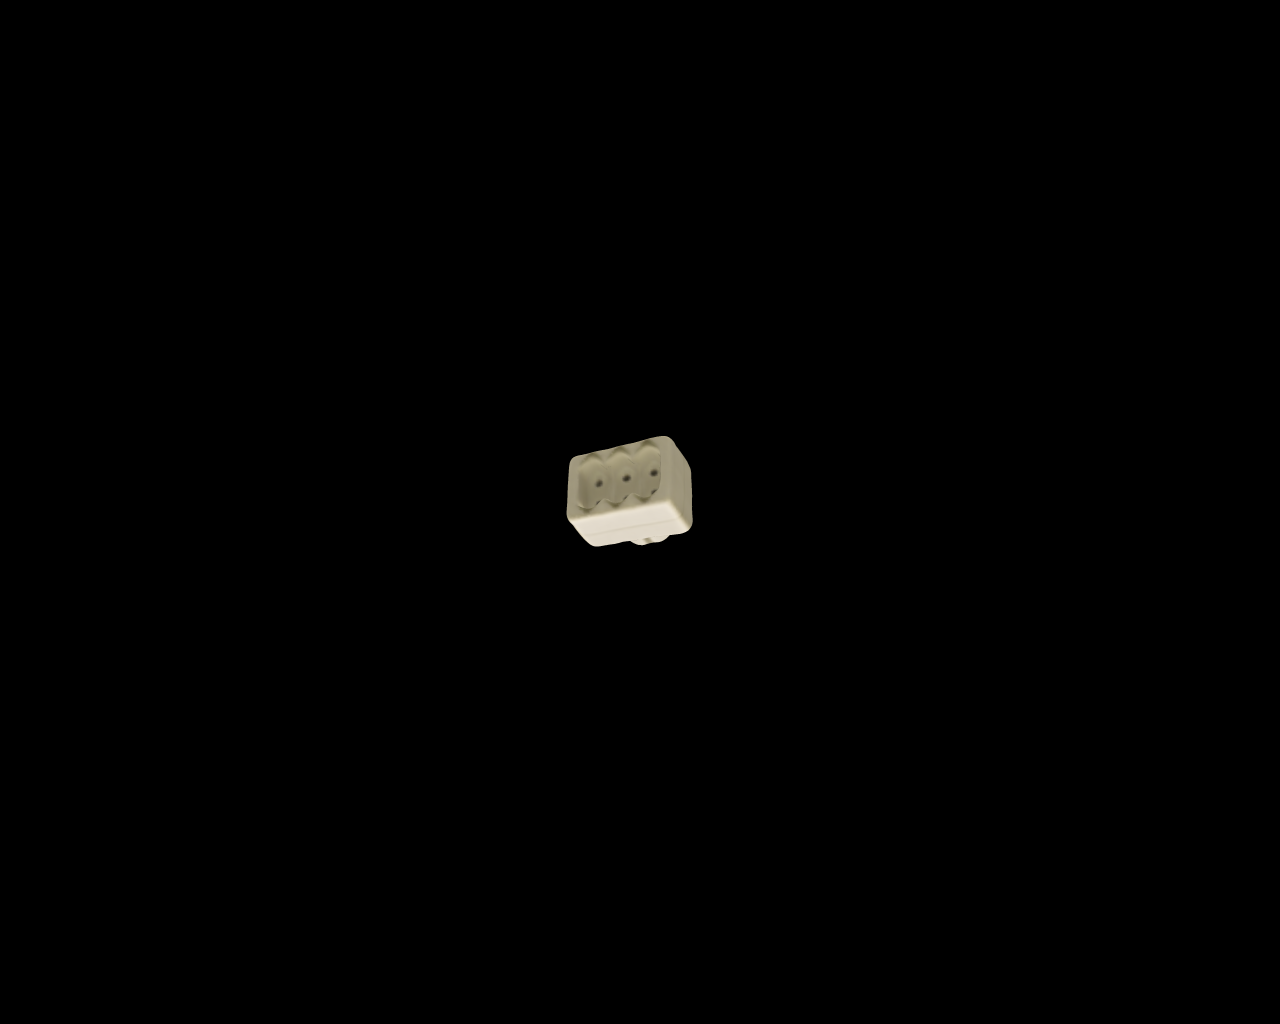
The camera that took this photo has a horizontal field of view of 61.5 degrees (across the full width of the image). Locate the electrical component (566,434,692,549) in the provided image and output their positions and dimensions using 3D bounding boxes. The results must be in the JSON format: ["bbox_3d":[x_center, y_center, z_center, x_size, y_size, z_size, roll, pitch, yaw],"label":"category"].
[{"bbox_3d":[0.001,-0.003,0.650,0.066,0.047,0.076,-11,-32,18],"label":"electrical component"}]
